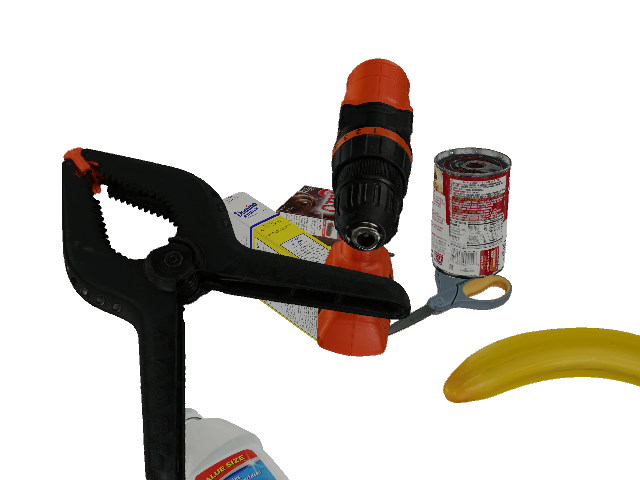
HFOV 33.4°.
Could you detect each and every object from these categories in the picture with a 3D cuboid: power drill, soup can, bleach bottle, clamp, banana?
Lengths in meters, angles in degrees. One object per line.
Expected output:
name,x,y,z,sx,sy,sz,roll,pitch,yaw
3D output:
power drill,0.031,-0.008,0.748,0.057,0.188,0.184,8,41,2
soup can,0.135,-0.024,0.958,0.068,0.102,0.068,-1,24,0
bleach bottle,-0.057,0.201,0.733,0.102,0.068,0.251,-18,35,-22
clamp,-0.065,0.017,0.579,0.164,0.210,0.036,-31,-28,-15
banana,0.185,0.093,0.791,0.197,0.037,0.069,2,32,-5

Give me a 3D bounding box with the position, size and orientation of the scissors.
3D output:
scissors,0.121,0.057,1.164,0.201,0.016,0.096,-10,41,-31

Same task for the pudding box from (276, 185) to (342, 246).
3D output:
pudding box,0.006,-0.029,1.282,0.090,0.039,0.113,9,23,15

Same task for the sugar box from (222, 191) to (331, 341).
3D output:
sugar box,-0.038,0.027,1.093,0.048,0.093,0.176,-25,43,-31
